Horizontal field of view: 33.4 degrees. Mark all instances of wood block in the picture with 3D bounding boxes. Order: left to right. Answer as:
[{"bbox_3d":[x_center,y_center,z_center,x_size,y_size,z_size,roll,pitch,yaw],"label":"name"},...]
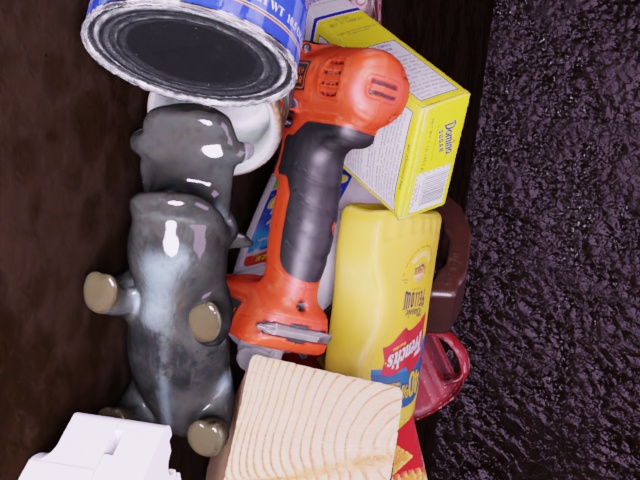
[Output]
[{"bbox_3d":[-0.023,0.154,0.672,0.206,0.090,0.090,116,-13,-64],"label":"wood block"}]

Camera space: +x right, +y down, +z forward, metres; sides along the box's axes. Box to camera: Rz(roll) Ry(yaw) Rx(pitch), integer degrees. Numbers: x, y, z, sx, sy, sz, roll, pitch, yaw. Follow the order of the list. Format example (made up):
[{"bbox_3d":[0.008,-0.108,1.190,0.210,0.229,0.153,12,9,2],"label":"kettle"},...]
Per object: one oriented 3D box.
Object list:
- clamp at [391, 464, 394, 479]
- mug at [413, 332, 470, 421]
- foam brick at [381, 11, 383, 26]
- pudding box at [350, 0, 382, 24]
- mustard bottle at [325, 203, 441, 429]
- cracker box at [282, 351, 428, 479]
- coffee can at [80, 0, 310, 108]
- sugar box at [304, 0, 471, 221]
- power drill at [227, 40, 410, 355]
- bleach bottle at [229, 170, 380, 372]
[{"bbox_3d":[0.020,0.229,0.703,0.120,0.039,0.171,169,-68,-80],"label":"clamp"},{"bbox_3d":[0.080,0.107,0.955,0.093,0.117,0.081,-38,107,-44],"label":"mug"},{"bbox_3d":[0.032,-0.176,1.012,0.078,0.053,0.051,76,23,-56],"label":"foam brick"},{"bbox_3d":[0.030,-0.163,0.872,0.090,0.039,0.113,-36,130,-79],"label":"pudding box"},{"bbox_3d":[0.041,0.071,0.751,0.096,0.058,0.192,-3,101,-61],"label":"mustard bottle"},{"bbox_3d":[0.032,0.192,0.902,0.164,0.072,0.214,-132,-155,-57],"label":"cracker box"},{"bbox_3d":[-0.049,-0.149,0.513,0.102,0.103,0.140,61,37,-70],"label":"coffee can"},{"bbox_3d":[0.022,-0.101,0.719,0.048,0.176,0.093,-19,138,-28],"label":"sugar box"},{"bbox_3d":[-0.025,-0.033,0.667,0.185,0.057,0.188,19,-83,62],"label":"power drill"},{"bbox_3d":[-0.005,0.001,0.799,0.250,0.103,0.068,-70,150,-47],"label":"bleach bottle"}]
